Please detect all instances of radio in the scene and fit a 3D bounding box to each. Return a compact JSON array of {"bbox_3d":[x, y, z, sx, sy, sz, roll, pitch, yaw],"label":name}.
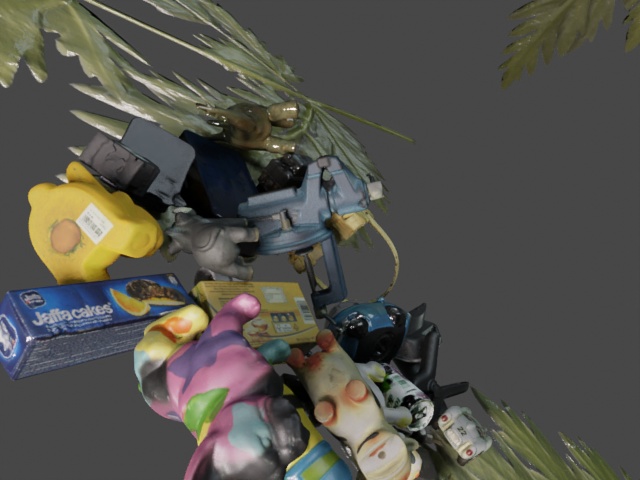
[{"bbox_3d":[-0.172,-0.079,0.913,0.131,0.073,0.230,18,34,-43],"label":"radio"}]

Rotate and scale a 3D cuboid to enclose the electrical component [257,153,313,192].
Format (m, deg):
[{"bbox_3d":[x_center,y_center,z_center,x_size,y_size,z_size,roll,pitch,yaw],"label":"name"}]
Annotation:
[{"bbox_3d":[-0.066,-0.107,1.039,0.058,0.134,0.115,48,27,18],"label":"electrical component"}]

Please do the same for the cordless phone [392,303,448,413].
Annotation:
[{"bbox_3d":[0.184,0.215,0.953,0.184,0.089,0.146,59,27,12],"label":"cordless phone"}]

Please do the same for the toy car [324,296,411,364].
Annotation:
[{"bbox_3d":[0.060,0.145,0.856,0.161,0.109,0.103,0,22,-41],"label":"toy car"}]

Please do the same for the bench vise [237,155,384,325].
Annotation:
[{"bbox_3d":[-0.001,-0.001,0.808,0.129,0.224,0.240,-131,-152,-78],"label":"bench vise"}]

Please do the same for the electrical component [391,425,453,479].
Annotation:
[{"bbox_3d":[0.140,0.307,0.745,0.078,0.045,0.102,31,25,-25],"label":"electrical component"}]

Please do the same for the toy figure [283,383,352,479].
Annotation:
[{"bbox_3d":[-0.027,0.235,0.582,0.180,0.082,0.089,43,12,16],"label":"toy figure"}]

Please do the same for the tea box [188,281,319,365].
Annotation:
[{"bbox_3d":[-0.089,0.110,0.693,0.169,0.068,0.098,7,49,-46],"label":"tea box"}]

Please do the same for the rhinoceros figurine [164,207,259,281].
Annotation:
[{"bbox_3d":[-0.152,0.003,0.724,0.112,0.073,0.190,3,9,-27],"label":"rhinoceros figurine"}]

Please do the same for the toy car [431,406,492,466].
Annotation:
[{"bbox_3d":[0.223,0.296,0.825,0.074,0.056,0.201,53,6,27],"label":"toy car"}]

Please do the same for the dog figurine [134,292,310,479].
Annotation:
[{"bbox_3d":[-0.101,0.157,0.489,0.219,0.192,0.108,-90,161,-59],"label":"dog figurine"}]

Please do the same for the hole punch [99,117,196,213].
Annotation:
[{"bbox_3d":[-0.267,-0.104,0.819,0.142,0.092,0.116,32,55,-25],"label":"hole punch"}]

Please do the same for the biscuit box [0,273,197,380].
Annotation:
[{"bbox_3d":[-0.228,0.082,0.563,0.059,0.063,0.202,49,25,21],"label":"biscuit box"}]

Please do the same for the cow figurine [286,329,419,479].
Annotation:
[{"bbox_3d":[0.041,0.211,0.642,0.195,0.085,0.127,48,-7,50],"label":"cow figurine"}]

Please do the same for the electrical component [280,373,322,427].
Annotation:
[{"bbox_3d":[-0.029,0.201,0.706,0.063,0.021,0.094,24,30,-33],"label":"electrical component"}]

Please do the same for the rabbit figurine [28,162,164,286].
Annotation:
[{"bbox_3d":[-0.263,-0.011,0.647,0.162,0.122,0.173,36,9,11],"label":"rabbit figurine"}]

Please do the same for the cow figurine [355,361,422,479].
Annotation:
[{"bbox_3d":[0.067,0.242,0.720,0.098,0.068,0.167,12,32,-37],"label":"cow figurine"}]

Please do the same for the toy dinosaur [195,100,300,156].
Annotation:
[{"bbox_3d":[-0.141,-0.218,1.041,0.199,0.105,0.471,1,3,-5],"label":"toy dinosaur"}]

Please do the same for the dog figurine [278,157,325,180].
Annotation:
[{"bbox_3d":[-0.032,-0.091,1.134,0.190,0.121,0.172,23,23,-6],"label":"dog figurine"}]

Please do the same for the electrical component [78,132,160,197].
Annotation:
[{"bbox_3d":[-0.258,-0.097,0.715,0.075,0.047,0.119,35,-2,-3],"label":"electrical component"}]
